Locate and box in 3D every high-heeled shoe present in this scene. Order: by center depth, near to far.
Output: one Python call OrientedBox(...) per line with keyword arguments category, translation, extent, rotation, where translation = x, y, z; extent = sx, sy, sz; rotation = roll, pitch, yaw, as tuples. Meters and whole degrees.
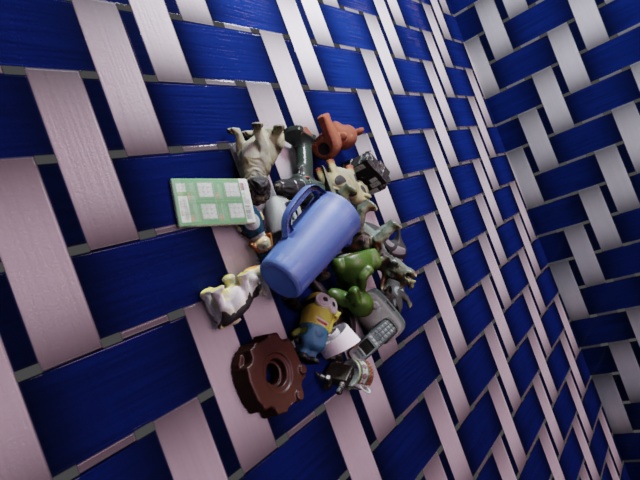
OrientedBox(category="high-heeled shoe", translation=(0.170, 0.023, 1.636), extent=(0.249, 0.086, 0.145), rotation=(-4, 107, -35))

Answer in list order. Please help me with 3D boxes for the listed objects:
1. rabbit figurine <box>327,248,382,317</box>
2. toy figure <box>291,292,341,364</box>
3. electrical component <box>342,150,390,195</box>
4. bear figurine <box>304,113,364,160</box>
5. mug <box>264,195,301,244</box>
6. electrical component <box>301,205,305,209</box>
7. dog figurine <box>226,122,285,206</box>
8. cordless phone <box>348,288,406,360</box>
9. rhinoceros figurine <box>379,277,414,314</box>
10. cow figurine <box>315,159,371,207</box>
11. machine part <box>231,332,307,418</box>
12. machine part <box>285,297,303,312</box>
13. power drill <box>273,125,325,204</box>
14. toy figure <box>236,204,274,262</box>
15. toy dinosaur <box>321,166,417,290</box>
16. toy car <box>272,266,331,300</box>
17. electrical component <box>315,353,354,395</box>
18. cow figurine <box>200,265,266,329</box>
OrientedBox(category="rabbit figurine", translation=(0.096, 0.119, 1.378), extent=(0.159, 0.121, 0.170), rotation=(-18, 94, -61))
OrientedBox(category="toy figure", translation=(-0.017, 0.205, 1.279), extent=(0.082, 0.089, 0.180), rotation=(51, 47, -44))
OrientedBox(category="electrical component", translation=(0.145, -0.198, 1.648), extent=(0.134, 0.115, 0.058), rotation=(46, 46, -28))
OrientedBox(category="bear figurine", translation=(0.040, -0.311, 1.571), extent=(0.132, 0.120, 0.196), rotation=(56, 37, -11))
OrientedBox(category="mug", translation=(-0.091, -0.059, 1.300), extent=(0.081, 0.109, 0.107), rotation=(3, 57, -40))
OrientedBox(category="electrical component", translation=(-0.032, -0.072, 1.414), extent=(0.094, 0.063, 0.021), rotation=(15, 105, -55))
OrientedBox(category="dog figurine", translation=(-0.140, -0.180, 1.314), extent=(0.172, 0.121, 0.190), rotation=(-12, 96, -49))
OrientedBox(category="cordless phone", translation=(0.124, 0.234, 1.447), extent=(0.184, 0.088, 0.146), rotation=(-37, 83, -23))
OrientedBox(category="rhinoceros figurine", translation=(0.218, 0.165, 1.598), extent=(0.112, 0.073, 0.190), rotation=(51, 40, -25))
OrientedBox(category="cow figurine", translation=(0.079, -0.153, 1.571), extent=(0.195, 0.085, 0.127), rotation=(10, 60, -52))
OrientedBox(category="machine part", translation=(-0.105, 0.286, 1.147), extent=(0.179, 0.056, 0.179), rotation=(26, 54, -41))
OrientedBox(category="machine part", translation=(-0.057, 0.105, 1.313), extent=(0.084, 0.039, 0.139), rotation=(41, 43, -43))
OrientedBox(category="power drill", translation=(-0.054, -0.193, 1.414), extent=(0.232, 0.086, 0.207), rotation=(17, 55, -55))
OrientedBox(category="toy figure", translation=(-0.148, -0.014, 1.239), extent=(0.154, 0.064, 0.058), rotation=(61, 14, -4))
OrientedBox(category="toy dinosaur", translation=(0.100, -0.018, 1.481), extent=(0.404, 0.192, 0.131), rotation=(37, 4, -19))
OrientedBox(category="toy car", translation=(-0.046, 0.074, 1.270), extent=(0.202, 0.053, 0.089), rotation=(-22, 88, -52))
OrientedBox(category="electrical component", translation=(0.038, 0.321, 1.304), extent=(0.102, 0.078, 0.045), rotation=(-47, 134, -45))
OrientedBox(category="cow figurine", translation=(-0.168, 0.117, 1.139), extent=(0.167, 0.068, 0.098), rotation=(-31, 103, -50))
